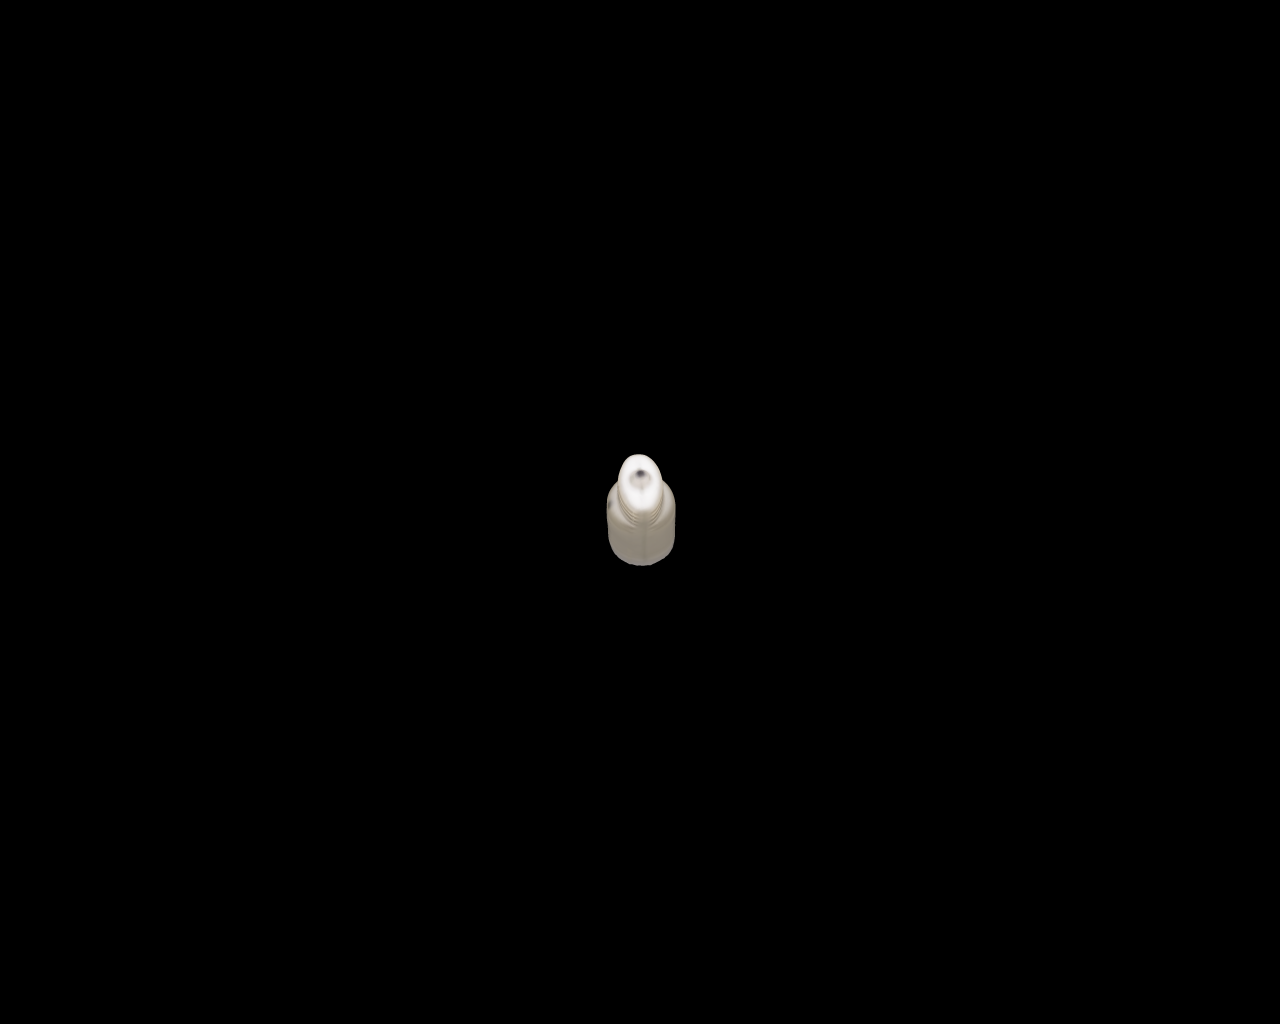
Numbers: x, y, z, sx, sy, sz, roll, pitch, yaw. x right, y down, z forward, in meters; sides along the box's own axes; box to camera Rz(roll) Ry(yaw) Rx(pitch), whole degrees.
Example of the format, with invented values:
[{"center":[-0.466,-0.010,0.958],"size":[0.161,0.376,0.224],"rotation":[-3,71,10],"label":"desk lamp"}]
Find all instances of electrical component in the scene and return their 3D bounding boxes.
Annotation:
[{"center":[0.001,-0.003,0.650],"size":[0.043,0.043,0.080],"rotation":[0,-31,0],"label":"electrical component"}]
